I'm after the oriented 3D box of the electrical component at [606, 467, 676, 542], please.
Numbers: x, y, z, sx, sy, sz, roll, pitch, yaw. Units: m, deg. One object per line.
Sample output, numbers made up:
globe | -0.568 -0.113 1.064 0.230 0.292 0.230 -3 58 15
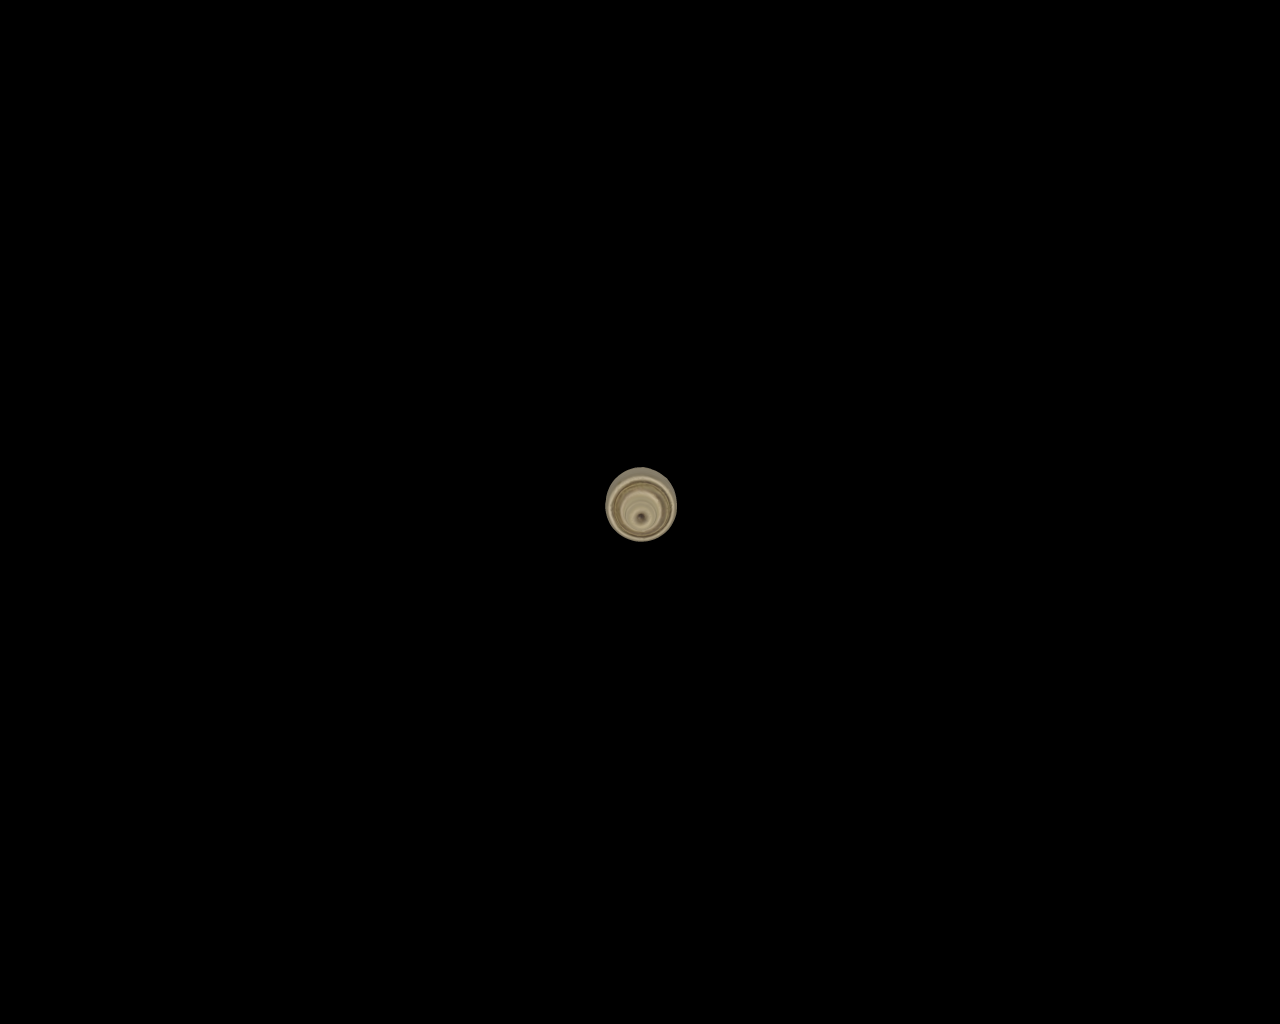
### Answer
electrical component | 0.001 -0.003 0.650 0.043 0.043 0.062 0 12 0
